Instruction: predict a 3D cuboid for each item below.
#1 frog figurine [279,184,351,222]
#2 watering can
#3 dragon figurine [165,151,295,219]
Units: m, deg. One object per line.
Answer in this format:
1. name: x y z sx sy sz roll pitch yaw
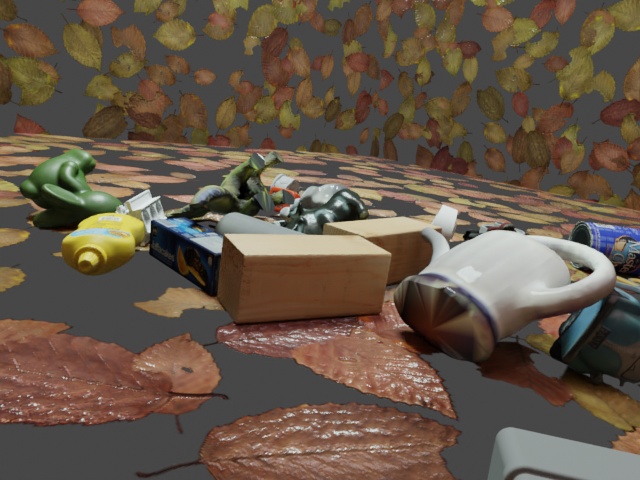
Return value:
1. frog figurine: 0.003 -0.054 1.064 0.160 0.124 0.135 8 -24 46
2. watering can: 0.189 0.048 0.670 0.226 0.103 0.348 -26 17 -24
3. dragon figurine: -0.197 -0.073 1.011 0.240 0.122 0.414 -22 0 28
